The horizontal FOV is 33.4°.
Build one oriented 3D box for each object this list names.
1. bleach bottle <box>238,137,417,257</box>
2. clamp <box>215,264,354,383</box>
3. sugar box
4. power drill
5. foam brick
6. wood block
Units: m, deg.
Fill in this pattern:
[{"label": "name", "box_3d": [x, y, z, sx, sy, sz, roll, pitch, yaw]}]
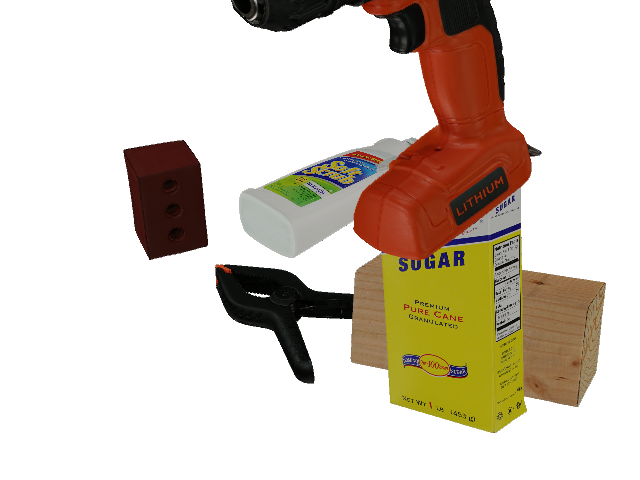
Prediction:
[{"label": "bleach bottle", "box_3d": [0.026, -0.069, 1.309, 0.250, 0.068, 0.103, -31, 45, -33]}, {"label": "clamp", "box_3d": [-0.038, 0.076, 1.129, 0.210, 0.036, 0.164, 19, 33, 27]}, {"label": "sugar box", "box_3d": [0.087, 0.032, 0.717, 0.094, 0.176, 0.048, 9, 22, 42]}, {"label": "power drill", "box_3d": [0.043, -0.086, 0.512, 0.184, 0.187, 0.057, -34, 42, -29]}, {"label": "foam brick", "box_3d": [-0.125, -0.034, 0.869, 0.053, 0.078, 0.051, -13, 32, -17]}, {"label": "wood block", "box_3d": [0.140, 0.073, 0.956, 0.206, 0.090, 0.090, 9, 16, 23]}]
